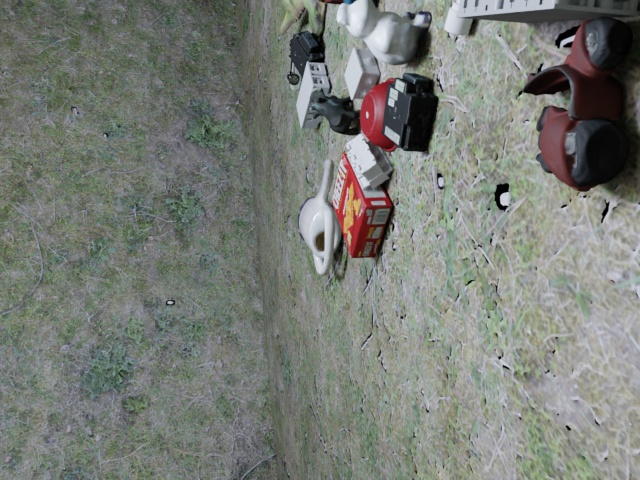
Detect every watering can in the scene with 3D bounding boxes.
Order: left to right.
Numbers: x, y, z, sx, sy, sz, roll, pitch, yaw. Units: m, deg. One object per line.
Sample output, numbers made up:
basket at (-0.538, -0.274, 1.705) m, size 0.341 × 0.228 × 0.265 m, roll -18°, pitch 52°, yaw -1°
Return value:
watering can at (0.005, -0.075, 1.487) m, size 0.227 × 0.104 × 0.343 m, roll -134°, pitch 44°, yaw -68°

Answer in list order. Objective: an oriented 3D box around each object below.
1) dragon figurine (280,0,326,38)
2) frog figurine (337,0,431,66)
dragon figurine at (-0.052, -0.735, 1.635) m, size 0.402 × 0.122 × 0.247 m, roll 116°, pitch 140°, yaw -61°
frog figurine at (0.110, -0.396, 0.984) m, size 0.140 × 0.160 × 0.120 m, roll -111°, pitch 23°, yaw -48°
